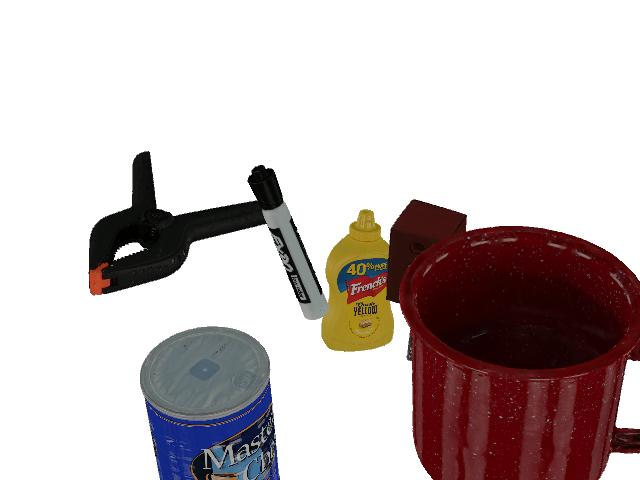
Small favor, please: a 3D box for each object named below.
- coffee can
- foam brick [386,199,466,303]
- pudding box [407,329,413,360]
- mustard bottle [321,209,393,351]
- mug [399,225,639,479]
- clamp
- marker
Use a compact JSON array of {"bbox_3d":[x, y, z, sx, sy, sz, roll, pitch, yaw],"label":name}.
[{"bbox_3d":[-0.088,0.156,0.878,0.103,0.140,0.103,-2,36,1],"label":"coffee can"},{"bbox_3d":[0.092,0.014,0.929,0.053,0.078,0.051,16,36,22],"label":"foam brick"},{"bbox_3d":[0.151,0.089,1.118,0.113,0.090,0.039,9,21,13],"label":"pudding box"},{"bbox_3d":[0.054,0.050,1.403,0.096,0.192,0.058,-4,25,-16],"label":"mustard bottle"},{"bbox_3d":[0.089,0.055,0.422,0.117,0.081,0.093,7,36,14],"label":"mug"},{"bbox_3d":[-0.165,-0.017,1.036,0.165,0.036,0.209,25,40,23],"label":"clamp"},{"bbox_3d":[-0.021,0.002,0.720,0.020,0.121,0.020,-16,31,9],"label":"marker"}]
